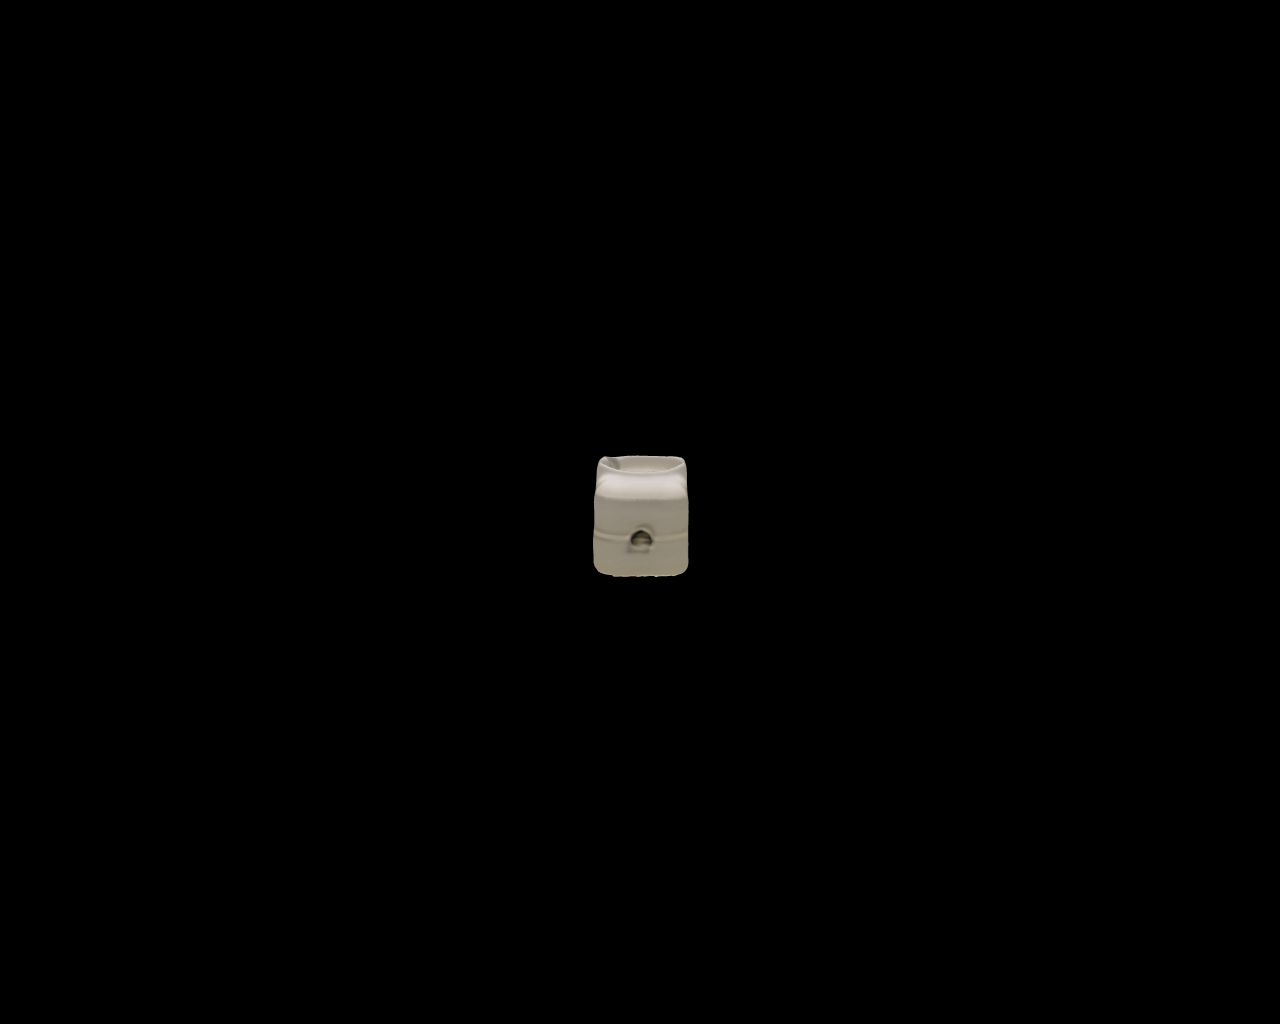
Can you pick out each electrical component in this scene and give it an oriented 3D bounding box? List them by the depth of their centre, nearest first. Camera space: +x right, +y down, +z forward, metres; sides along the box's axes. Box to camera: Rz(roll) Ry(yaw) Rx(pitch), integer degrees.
[{"bbox_3d":[0.001,-0.003,0.650,0.054,0.059,0.095,0,13,0],"label":"electrical component"}]
